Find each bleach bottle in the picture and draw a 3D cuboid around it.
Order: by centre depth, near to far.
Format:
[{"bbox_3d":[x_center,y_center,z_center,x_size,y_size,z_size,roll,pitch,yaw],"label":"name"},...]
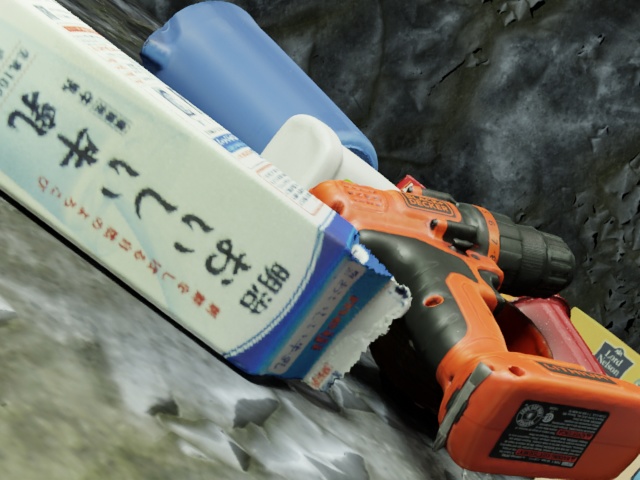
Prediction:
[{"bbox_3d":[0.053,0.012,0.779,0.250,0.102,0.068,30,9,-38],"label":"bleach bottle"}]

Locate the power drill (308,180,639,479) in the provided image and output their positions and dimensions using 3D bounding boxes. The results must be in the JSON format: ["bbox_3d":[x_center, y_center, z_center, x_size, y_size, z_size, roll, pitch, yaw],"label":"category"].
[{"bbox_3d":[0.092,0.041,0.554,0.184,0.057,0.188,9,28,-27],"label":"power drill"}]

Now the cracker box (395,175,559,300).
[{"bbox_3d":[0.159,0.047,1.076,0.214,0.072,0.164,43,-6,39],"label":"cracker box"}]

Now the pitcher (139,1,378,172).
[{"bbox_3d":[-0.048,-0.106,0.977,0.243,0.149,0.145,47,-26,39],"label":"pitcher"}]

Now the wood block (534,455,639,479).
[{"bbox_3d":[0.223,0.179,0.573,0.090,0.090,0.206,30,10,-42],"label":"wood block"}]

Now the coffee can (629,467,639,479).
[{"bbox_3d":[0.189,0.134,0.485,0.103,0.140,0.103,36,7,-5],"label":"coffee can"}]

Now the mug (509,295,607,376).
[{"bbox_3d":[0.131,0.097,0.692,0.117,0.093,0.081,-7,47,-23],"label":"mug"}]
